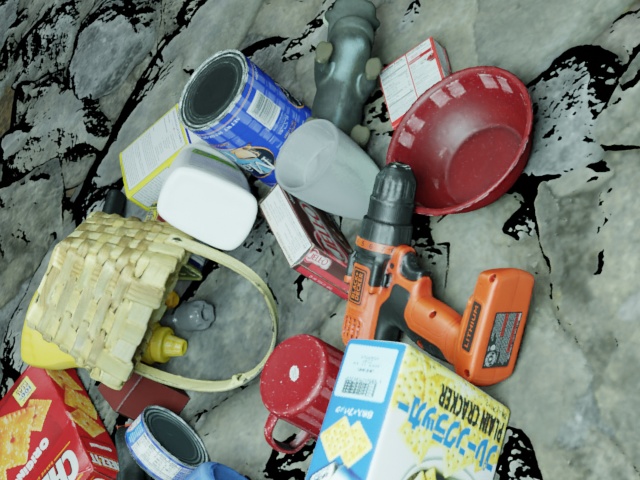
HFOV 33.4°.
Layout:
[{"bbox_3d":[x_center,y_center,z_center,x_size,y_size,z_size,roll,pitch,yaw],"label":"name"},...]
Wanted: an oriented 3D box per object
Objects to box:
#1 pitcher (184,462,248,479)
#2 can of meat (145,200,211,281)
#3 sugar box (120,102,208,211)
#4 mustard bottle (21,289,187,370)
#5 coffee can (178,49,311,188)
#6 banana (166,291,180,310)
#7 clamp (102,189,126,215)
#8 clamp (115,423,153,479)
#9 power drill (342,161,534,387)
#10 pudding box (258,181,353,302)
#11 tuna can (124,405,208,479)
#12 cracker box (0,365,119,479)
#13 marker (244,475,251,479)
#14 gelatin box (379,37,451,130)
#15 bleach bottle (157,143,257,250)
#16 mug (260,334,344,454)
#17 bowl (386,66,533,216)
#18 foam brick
[{"bbox_3d":[-0.150,0.325,0.976,0.243,0.144,0.149,-47,40,6],"label":"pitcher"},{"bbox_3d":[-0.171,-0.001,1.266,0.102,0.057,0.084,-1,62,43],"label":"can of meat"},{"bbox_3d":[-0.176,-0.125,1.359,0.176,0.048,0.093,-35,45,17],"label":"sugar box"},{"bbox_3d":[-0.243,0.111,1.225,0.192,0.058,0.096,7,75,16],"label":"mustard bottle"},{"bbox_3d":[-0.074,-0.133,1.194,0.103,0.140,0.103,-23,51,31],"label":"coffee can"},{"bbox_3d":[-0.247,0.090,1.297,0.198,0.037,0.070,-33,71,27],"label":"banana"},{"bbox_3d":[-0.276,0.013,1.340,0.164,0.036,0.210,-60,24,-7],"label":"clamp"},{"bbox_3d":[-0.190,0.262,1.105,0.039,0.120,0.171,-4,27,-7],"label":"clamp"},{"bbox_3d":[0.099,0.035,0.949,0.188,0.057,0.184,24,109,49],"label":"power drill"},{"bbox_3d":[-0.007,0.001,1.083,0.039,0.090,0.113,-45,42,12],"label":"pudding box"},{"bbox_3d":[-0.157,0.212,1.093,0.034,0.086,0.086,-47,42,11],"label":"tuna can"},{"bbox_3d":[-0.321,0.261,1.225,0.164,0.072,0.214,-51,42,7],"label":"cracker box"},{"bbox_3d":[-0.113,0.273,1.062,0.121,0.020,0.020,-42,43,15],"label":"marker"},{"bbox_3d":[0.105,-0.161,1.129,0.073,0.030,0.089,-33,46,26],"label":"gelatin box"},{"bbox_3d":[-0.120,-0.062,1.192,0.068,0.102,0.251,-63,8,11],"label":"bleach bottle"},{"bbox_3d":[-0.009,0.148,0.997,0.117,0.081,0.093,-52,41,4],"label":"mug"},{"bbox_3d":[0.144,-0.085,1.023,0.162,0.055,0.162,-23,51,32],"label":"bowl"},{"bbox_3d":[-0.191,0.167,1.160,0.051,0.078,0.053,-53,41,1],"label":"foam brick"}]
